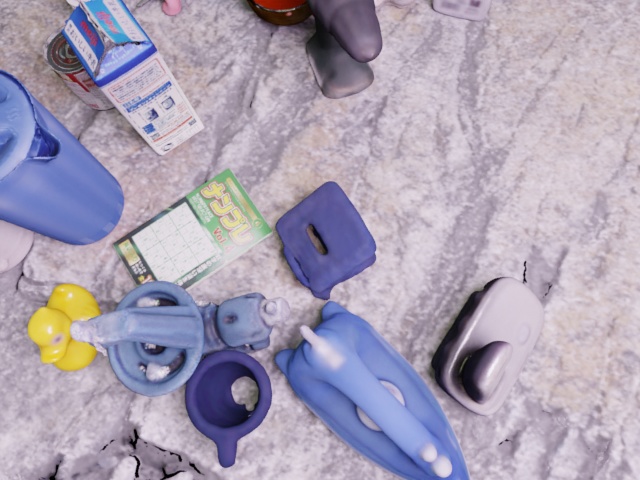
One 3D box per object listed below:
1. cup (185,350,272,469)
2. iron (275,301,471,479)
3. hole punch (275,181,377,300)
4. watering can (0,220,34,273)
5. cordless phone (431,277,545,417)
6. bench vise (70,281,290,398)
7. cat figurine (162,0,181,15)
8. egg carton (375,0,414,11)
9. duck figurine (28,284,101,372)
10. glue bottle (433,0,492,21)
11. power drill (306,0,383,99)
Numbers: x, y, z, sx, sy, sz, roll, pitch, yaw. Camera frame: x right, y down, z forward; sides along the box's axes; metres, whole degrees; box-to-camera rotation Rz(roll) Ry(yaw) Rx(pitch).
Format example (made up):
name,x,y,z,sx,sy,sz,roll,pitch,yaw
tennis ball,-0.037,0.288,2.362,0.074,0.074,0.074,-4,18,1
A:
name,x,y,z,sx,sy,sz,roll,pitch,yaw
cup,-0.092,0.183,0.628,0.091,0.095,0.118,-3,75,4
iron,0.068,0.177,0.594,0.258,0.141,0.119,42,82,13
hole punch,0.006,0.002,0.670,0.101,0.091,0.108,-31,75,-4
watering can,-0.434,-0.032,0.658,0.172,0.194,0.101,33,80,12
cordless phone,0.184,0.103,0.582,0.094,0.185,0.148,28,79,11
bench vise,-0.145,0.081,0.594,0.207,0.220,0.121,-31,75,-4
cat figurine,-0.237,-0.387,0.775,0.127,0.118,0.067,36,81,12
egg carton,0.076,-0.381,0.776,0.107,0.069,0.150,-14,75,1
duck figurine,-0.305,0.099,0.670,0.077,0.086,0.104,-7,75,3
glue bottle,0.185,-0.341,0.704,0.078,0.173,0.037,18,77,9
power drill,0.020,-0.261,0.677,0.075,0.208,0.229,-21,75,-1
